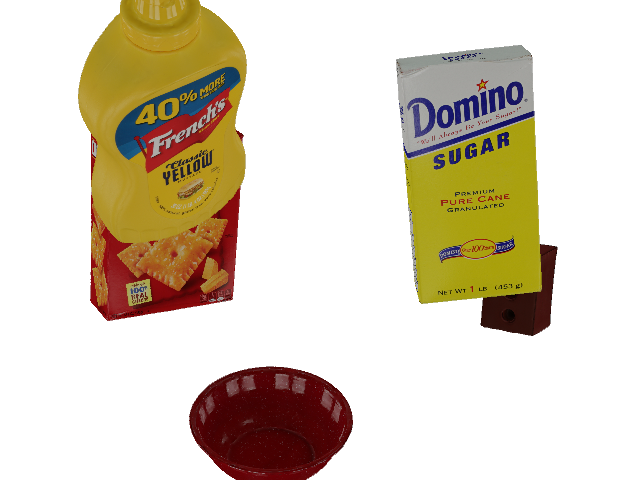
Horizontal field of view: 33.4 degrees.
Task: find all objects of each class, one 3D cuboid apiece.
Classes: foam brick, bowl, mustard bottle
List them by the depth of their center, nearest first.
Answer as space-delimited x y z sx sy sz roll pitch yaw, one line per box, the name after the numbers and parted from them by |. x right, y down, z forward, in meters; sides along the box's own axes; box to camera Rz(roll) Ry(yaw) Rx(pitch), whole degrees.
-0.087 -0.078 0.601 0.096 0.058 0.192 -26 -27 -21 | mustard bottle
0.183 0.043 0.985 0.053 0.078 0.051 9 15 28 | foam brick
-0.049 0.195 1.064 0.162 0.055 0.162 1 31 -1 | bowl

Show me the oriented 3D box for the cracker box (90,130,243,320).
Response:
-0.178 -0.025 1.233 0.163 0.214 0.072 -7 24 -30 | cracker box

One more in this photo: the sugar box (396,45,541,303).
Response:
0.108 -0.046 0.768 0.093 0.176 0.048 -7 22 2 | sugar box
